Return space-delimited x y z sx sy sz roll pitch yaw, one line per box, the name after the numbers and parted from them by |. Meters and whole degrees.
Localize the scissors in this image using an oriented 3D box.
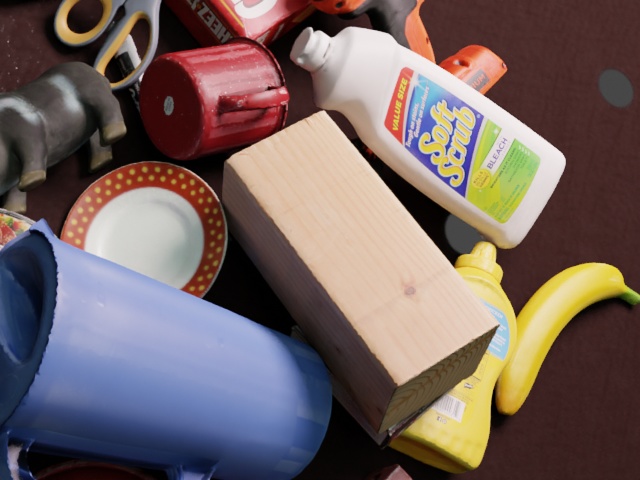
-0.141 -0.216 0.843 0.096 0.016 0.202 25 93 8 | scissors

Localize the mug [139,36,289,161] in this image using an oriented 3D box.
-0.077 -0.106 0.818 0.081 0.117 0.093 -19 110 -45 | mug

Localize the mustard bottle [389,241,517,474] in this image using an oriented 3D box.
0.109 0.085 0.870 0.096 0.058 0.191 26 65 -7 | mustard bottle

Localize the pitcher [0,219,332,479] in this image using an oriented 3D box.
-0.111 0.100 0.702 0.242 0.145 0.149 23 95 -38 | pitcher

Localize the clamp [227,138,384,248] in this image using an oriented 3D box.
-0.006 0.001 0.864 0.164 0.036 0.209 47 66 -3 | clamp

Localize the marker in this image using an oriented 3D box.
-0.139 -0.109 0.858 0.020 0.020 0.121 -19 80 -27 | marker

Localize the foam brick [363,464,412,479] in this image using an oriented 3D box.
0.041 0.214 0.801 0.078 0.053 0.051 -40 90 -29 | foam brick

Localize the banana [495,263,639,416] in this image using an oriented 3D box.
0.209 0.072 0.928 0.197 0.037 0.069 -33 86 -28 | banana

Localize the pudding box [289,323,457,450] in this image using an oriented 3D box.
0.044 0.086 0.807 0.090 0.039 0.113 -37 71 -22 | pudding box

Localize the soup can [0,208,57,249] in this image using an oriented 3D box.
-0.228 0.038 0.742 0.068 0.069 0.102 27 64 -12 | soup can

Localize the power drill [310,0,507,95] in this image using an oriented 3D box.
0.089 -0.204 0.919 0.184 0.057 0.187 -44 117 -21 | power drill

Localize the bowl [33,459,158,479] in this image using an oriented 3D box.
-0.150 0.225 0.718 0.162 0.055 0.162 7 70 -20 | bowl

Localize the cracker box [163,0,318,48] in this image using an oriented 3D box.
-0.048 -0.270 0.921 0.213 0.072 0.164 -40 90 -27 | cracker box

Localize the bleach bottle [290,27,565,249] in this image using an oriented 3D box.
0.080 -0.090 0.868 0.250 0.068 0.102 28 97 -26 | bleach bottle

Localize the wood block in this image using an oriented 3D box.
0.022 0.020 0.765 0.090 0.090 0.206 -29 66 -20 | wood block
